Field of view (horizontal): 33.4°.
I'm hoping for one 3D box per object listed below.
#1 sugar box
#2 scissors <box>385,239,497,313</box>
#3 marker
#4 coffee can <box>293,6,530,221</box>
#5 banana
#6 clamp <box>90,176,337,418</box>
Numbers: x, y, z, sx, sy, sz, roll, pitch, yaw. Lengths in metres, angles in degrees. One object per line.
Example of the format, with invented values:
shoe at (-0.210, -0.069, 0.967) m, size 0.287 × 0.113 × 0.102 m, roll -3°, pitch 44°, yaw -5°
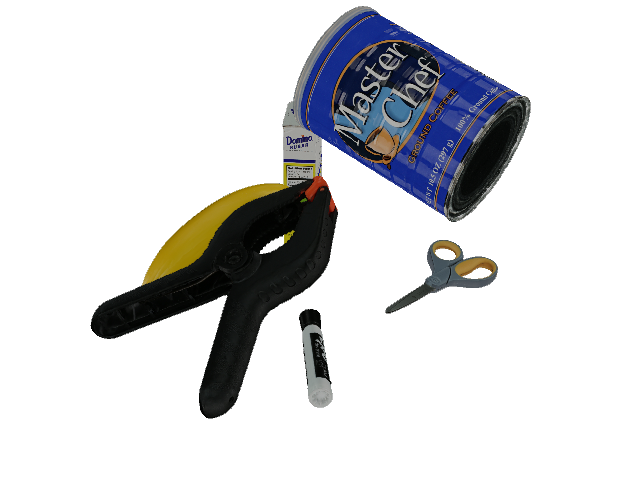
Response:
sugar box at (-0.021, -0.067, 1.248) m, size 0.048 × 0.176 × 0.093 m, roll -1°, pitch 25°, yaw 4°
scissors at (0.126, 0.040, 1.266) m, size 0.201 × 0.016 × 0.096 m, roll -11°, pitch 40°, yaw -36°
marker at (-0.005, 0.093, 0.877) m, size 0.020 × 0.020 × 0.121 m, roll 0°, pitch 29°, yaw -5°
coffee can at (0.066, -0.093, 0.777) m, size 0.140 × 0.103 × 0.102 m, roll 34°, pitch 13°, yaw 20°
banana at (-0.100, -0.002, 1.023) m, size 0.198 × 0.069 × 0.037 m, roll -31°, pitch 40°, yaw 2°
clamp at (-0.046, 0.030, 0.650) m, size 0.120 × 0.171 × 0.039 m, roll 41°, pitch -16°, yaw 34°
